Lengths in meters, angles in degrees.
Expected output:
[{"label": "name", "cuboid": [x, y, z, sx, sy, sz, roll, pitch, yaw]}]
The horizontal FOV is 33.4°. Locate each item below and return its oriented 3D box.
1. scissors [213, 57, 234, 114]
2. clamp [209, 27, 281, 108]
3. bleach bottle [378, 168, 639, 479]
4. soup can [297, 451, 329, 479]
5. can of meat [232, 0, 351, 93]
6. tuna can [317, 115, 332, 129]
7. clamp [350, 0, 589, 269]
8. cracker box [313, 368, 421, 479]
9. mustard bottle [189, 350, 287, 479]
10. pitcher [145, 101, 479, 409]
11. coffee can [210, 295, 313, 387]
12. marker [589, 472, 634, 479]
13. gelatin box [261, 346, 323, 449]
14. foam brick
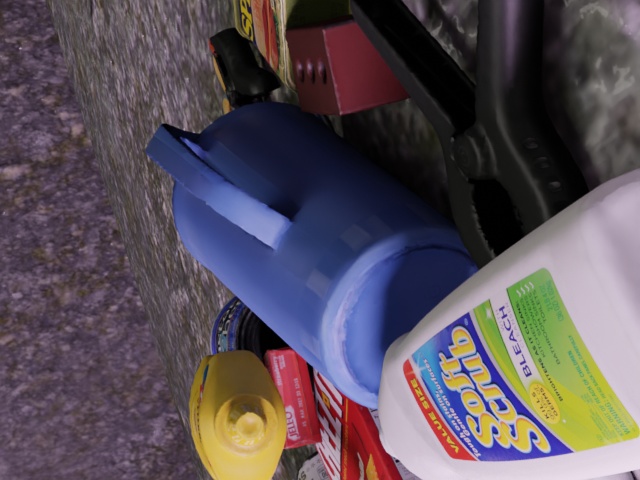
[{"label": "scissors", "cuboid": [-0.061, -0.092, 0.995, 0.096, 0.016, 0.202, 96, 153, -59]}, {"label": "clamp", "cuboid": [-0.061, -0.133, 0.904, 0.120, 0.039, 0.171, 94, 154, -51]}, {"label": "bleach bottle", "cuboid": [0.086, 0.064, 0.451, 0.102, 0.068, 0.251, 64, 154, 13]}, {"label": "soup can", "cuboid": [0.028, 0.237, 0.932, 0.068, 0.068, 0.102, 89, 159, -47]}, {"label": "can of meat", "cuboid": [-0.017, -0.157, 0.689, 0.102, 0.057, 0.084, 87, 157, -43]}, {"label": "tuna can", "cuboid": [-0.012, -0.060, 0.816, 0.086, 0.033, 0.086, 163, 90, -75]}, {"label": "clamp", "cuboid": [0.076, -0.048, 0.498, 0.165, 0.036, 0.210, 8, 117, 69]}, {"label": "cracker box", "cuboid": [0.060, 0.176, 0.739, 0.164, 0.072, 0.214, 90, 158, -47]}, {"label": "mustard bottle", "cuboid": [-0.058, 0.126, 0.745, 0.192, 0.058, 0.096, 144, 123, -78]}, {"label": "pitcher", "cuboid": [-0.004, 0.001, 0.655, 0.243, 0.149, 0.145, -140, 37, -59]}, {"label": "coffee can", "cuboid": [-0.036, 0.089, 0.930, 0.140, 0.102, 0.103, 158, 95, -75]}, {"label": "marker", "cuboid": [0.155, 0.158, 0.478, 0.020, 0.020, 0.121, 106, 144, -64]}, {"label": "gelatin box", "cuboid": [-0.024, 0.120, 0.806, 0.089, 0.030, 0.073, 120, 140, -78]}, {"label": "foam brick", "cuboid": [0.017, -0.105, 0.626, 0.078, 0.051, 0.053, -155, 50, -71]}]
